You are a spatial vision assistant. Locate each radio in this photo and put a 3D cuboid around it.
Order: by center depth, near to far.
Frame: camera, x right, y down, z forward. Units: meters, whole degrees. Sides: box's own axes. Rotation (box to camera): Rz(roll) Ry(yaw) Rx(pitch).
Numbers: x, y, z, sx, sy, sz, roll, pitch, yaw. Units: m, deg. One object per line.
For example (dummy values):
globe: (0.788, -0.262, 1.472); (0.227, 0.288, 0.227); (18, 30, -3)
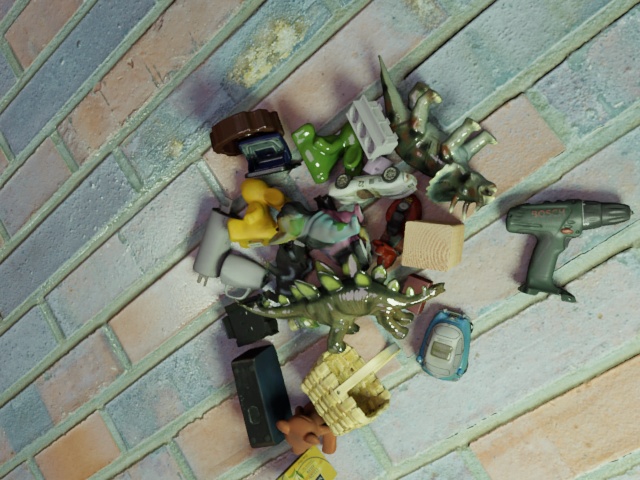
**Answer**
radio: (-0.139, 0.385, 1.326); (0.073, 0.131, 0.229); (-17, 87, 20)

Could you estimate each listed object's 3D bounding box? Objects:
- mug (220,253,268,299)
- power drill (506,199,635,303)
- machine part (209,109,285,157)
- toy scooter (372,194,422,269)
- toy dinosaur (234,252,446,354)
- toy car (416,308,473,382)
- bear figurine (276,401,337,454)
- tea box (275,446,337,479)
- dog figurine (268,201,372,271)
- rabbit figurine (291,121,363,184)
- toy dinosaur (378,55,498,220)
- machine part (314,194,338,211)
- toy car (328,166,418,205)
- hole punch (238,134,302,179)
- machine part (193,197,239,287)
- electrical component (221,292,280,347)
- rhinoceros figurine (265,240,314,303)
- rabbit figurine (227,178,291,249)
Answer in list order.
mug: (-0.191, 0.097, 1.356); (0.107, 0.080, 0.109); (13, 74, 13)
power drill: (0.490, 0.019, 1.082); (0.232, 0.086, 0.207); (8, 99, 23)
machine part: (-0.177, -0.257, 1.292); (0.179, 0.179, 0.056); (-20, 84, 22)
toy scooter: (0.163, -0.017, 1.182); (0.075, 0.135, 0.183); (25, 101, 19)
toy dinosaur: (0.038, 0.138, 1.180); (0.472, 0.105, 0.198); (-15, 107, 18)
toy car: (0.274, 0.236, 1.169); (0.109, 0.103, 0.161); (17, 101, 19)
bear figurine: (-0.027, 0.453, 1.250); (0.120, 0.196, 0.131); (15, 100, 17)
tea box: (-0.038, 0.569, 1.273); (0.068, 0.169, 0.098); (-46, 78, 18)
dog figurine: (-0.003, -0.004, 1.222); (0.219, 0.108, 0.191); (-7, 116, 17)
rabbit figurine: (0.040, -0.214, 1.229); (0.170, 0.121, 0.159); (-28, 66, 3)
toy dinosaur: (0.230, -0.212, 1.161); (0.405, 0.131, 0.192); (44, 107, 21)
machine part: (0.029, -0.045, 1.282); (0.084, 0.039, 0.138); (-22, 98, 30)
toy car: (0.115, -0.115, 1.177); (0.202, 0.073, 0.056); (-4, 70, 32)
hole punch: (-0.127, -0.198, 1.289); (0.142, 0.116, 0.092); (-14, 93, 8)
machine part: (-0.268, 0.007, 1.388); (0.079, 0.079, 0.243); (25, 101, 19)
electrical component: (-0.183, 0.207, 1.375); (0.134, 0.058, 0.115); (-24, 82, 21)
rhinoceros figurine: (-0.071, 0.071, 1.314); (0.112, 0.073, 0.190); (11, 97, 22)
rabbit figurine: (-0.151, -0.077, 1.321); (0.162, 0.121, 0.173); (-14, 69, 19)
